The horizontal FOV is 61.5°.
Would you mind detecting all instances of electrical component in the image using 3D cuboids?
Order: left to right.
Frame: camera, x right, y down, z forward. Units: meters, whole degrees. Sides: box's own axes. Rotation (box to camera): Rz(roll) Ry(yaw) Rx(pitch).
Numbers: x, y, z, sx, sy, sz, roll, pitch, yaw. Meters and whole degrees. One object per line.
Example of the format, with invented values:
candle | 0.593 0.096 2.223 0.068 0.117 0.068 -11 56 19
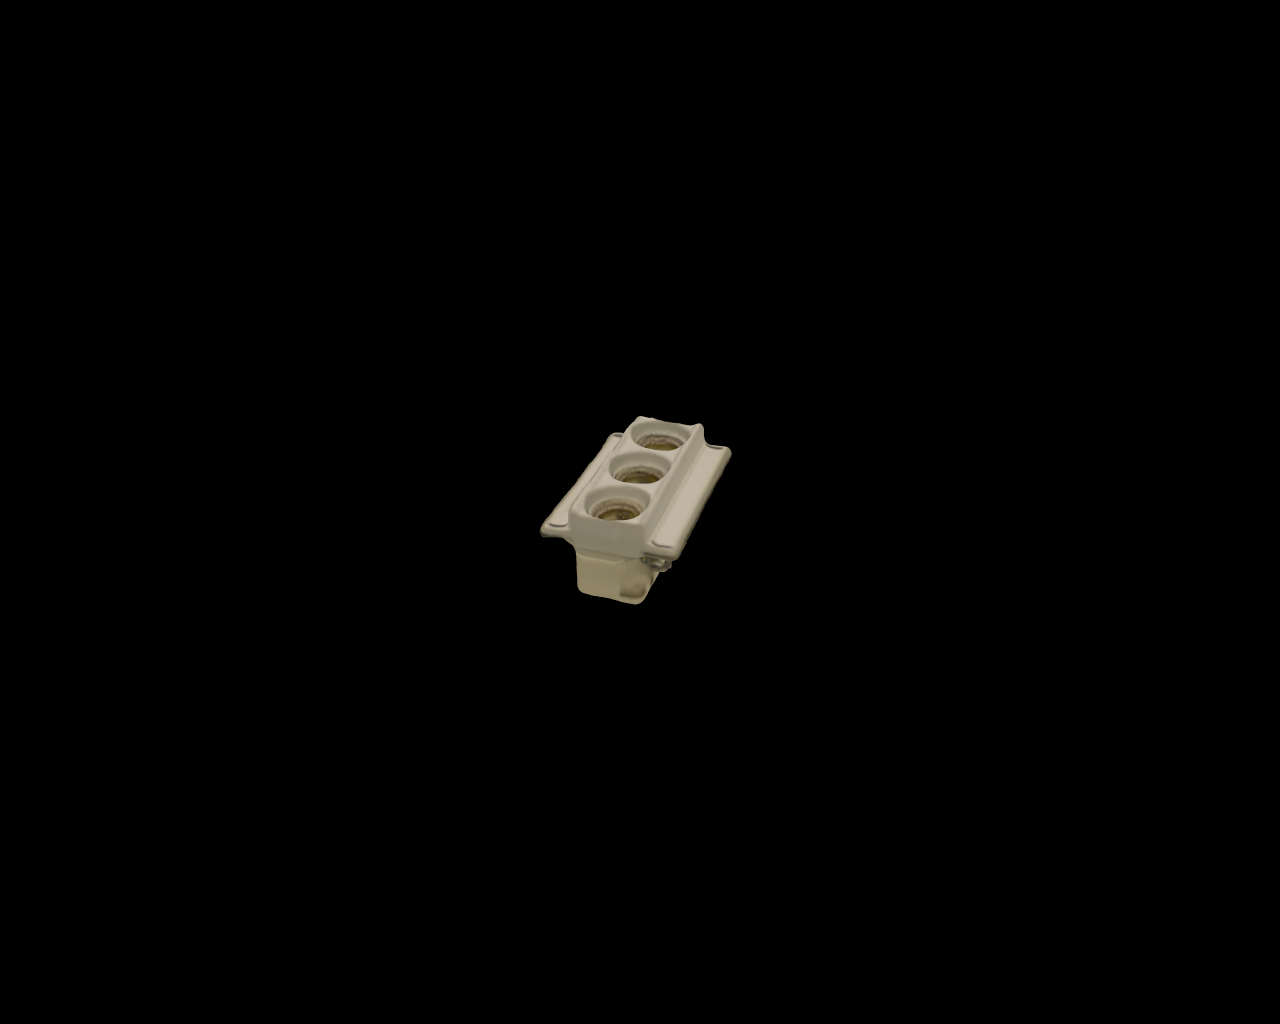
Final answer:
electrical component | 0.001 -0.003 0.650 0.079 0.063 0.121 10 35 15
